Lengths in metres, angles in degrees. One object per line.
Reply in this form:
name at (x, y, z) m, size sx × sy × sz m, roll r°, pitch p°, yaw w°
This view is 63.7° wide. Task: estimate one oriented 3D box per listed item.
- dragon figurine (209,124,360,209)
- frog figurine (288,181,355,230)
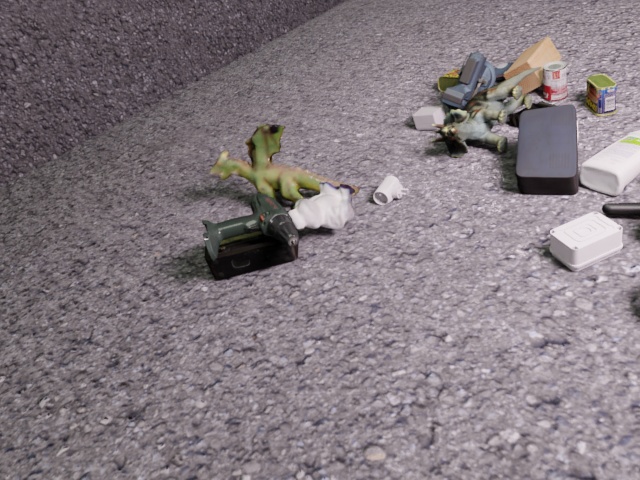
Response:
dragon figurine at (-0.111, -0.203, 1.421) m, size 0.409 × 0.238 × 0.125 m, roll -8°, pitch 30°, yaw 18°
frog figurine at (0.004, -0.064, 1.278) m, size 0.138 × 0.120 × 0.162 m, roll 29°, pitch 59°, yaw 28°
